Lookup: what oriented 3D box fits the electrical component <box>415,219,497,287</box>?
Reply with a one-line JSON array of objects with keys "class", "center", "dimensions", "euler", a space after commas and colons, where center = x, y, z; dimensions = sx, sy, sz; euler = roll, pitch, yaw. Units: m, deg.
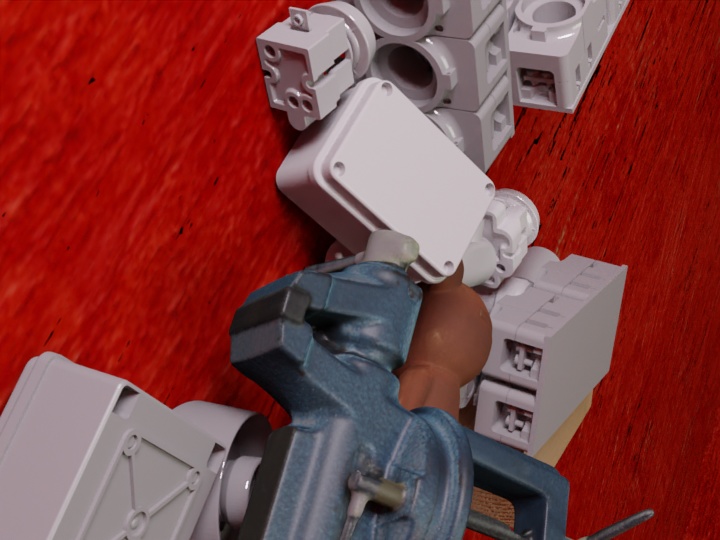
[{"class": "electrical component", "center": [0.078, -0.023, 0.855], "dimensions": [0.077, 0.043, 0.079], "euler": [-11, 111, -62]}]

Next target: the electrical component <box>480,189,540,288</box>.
[{"class": "electrical component", "center": [0.118, -0.033, 0.914], "dimensions": [0.057, 0.058, 0.078], "euler": [-47, 142, -41]}]

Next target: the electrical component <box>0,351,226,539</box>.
[{"class": "electrical component", "center": [-0.125, 0.109, 0.497], "dimensions": [0.108, 0.056, 0.108], "euler": [-68, 153, -18]}]

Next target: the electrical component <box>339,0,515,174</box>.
[{"class": "electrical component", "center": [0.041, -0.137, 0.674], "dimensions": [0.061, 0.089, 0.150], "euler": [-54, 146, -39]}]

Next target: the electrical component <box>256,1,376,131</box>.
[{"class": "electrical component", "center": [-0.023, -0.121, 0.606], "dimensions": [0.055, 0.048, 0.066], "euler": [-45, 140, -35]}]

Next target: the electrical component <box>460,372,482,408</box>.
[{"class": "electrical component", "center": [0.067, 0.069, 0.867], "dimensions": [0.080, 0.051, 0.080], "euler": [-37, 134, -52]}]

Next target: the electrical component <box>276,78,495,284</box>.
[{"class": "electrical component", "center": [0.018, -0.051, 0.645], "dimensions": [0.113, 0.057, 0.078], "euler": [40, 66, -26]}]

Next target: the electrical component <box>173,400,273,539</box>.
[{"class": "electrical component", "center": [-0.086, 0.123, 0.601], "dimensions": [0.099, 0.064, 0.099], "euler": [2, 90, -74]}]

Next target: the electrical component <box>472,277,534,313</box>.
[{"class": "electrical component", "center": [0.122, 0.026, 0.952], "dimensions": [0.045, 0.055, 0.045], "euler": [-36, 132, -53]}]

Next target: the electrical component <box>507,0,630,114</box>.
[{"class": "electrical component", "center": [0.141, -0.210, 0.821], "dimensions": [0.186, 0.105, 0.060], "euler": [-59, 149, -32]}]

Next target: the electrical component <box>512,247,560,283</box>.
[{"class": "electrical component", "center": [0.161, 0.018, 1.040], "dimensions": [0.081, 0.043, 0.043], "euler": [-52, 145, -41]}]

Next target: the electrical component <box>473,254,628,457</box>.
[{"class": "electrical component", "center": [0.161, 0.064, 0.913], "dimensions": [0.186, 0.060, 0.105], "euler": [-30, 130, -54]}]

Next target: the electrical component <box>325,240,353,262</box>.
[{"class": "electrical component", "center": [0.000, 0.000, 0.699], "dimensions": [0.138, 0.052, 0.073], "euler": [-65, 152, -21]}]
